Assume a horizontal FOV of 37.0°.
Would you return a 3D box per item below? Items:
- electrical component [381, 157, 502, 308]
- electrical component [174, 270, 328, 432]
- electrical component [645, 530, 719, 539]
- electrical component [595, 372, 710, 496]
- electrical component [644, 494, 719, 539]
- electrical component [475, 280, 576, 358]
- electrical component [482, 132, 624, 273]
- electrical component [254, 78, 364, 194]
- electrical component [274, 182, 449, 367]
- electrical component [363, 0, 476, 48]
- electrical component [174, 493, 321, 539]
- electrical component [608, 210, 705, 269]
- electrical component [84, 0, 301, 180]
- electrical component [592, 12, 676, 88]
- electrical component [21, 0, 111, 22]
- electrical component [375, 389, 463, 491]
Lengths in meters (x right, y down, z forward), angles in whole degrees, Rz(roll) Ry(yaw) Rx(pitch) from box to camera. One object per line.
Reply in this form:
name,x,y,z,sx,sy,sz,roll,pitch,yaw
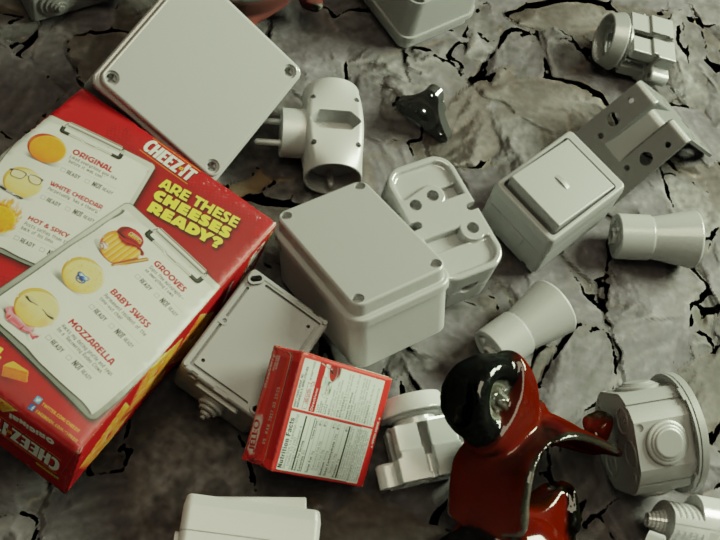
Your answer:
electrical component,0.053,-0.024,0.769,0.054,0.059,0.095,-20,68,-20
electrical component,-0.076,0.060,0.698,0.062,0.061,0.096,36,66,-2
electrical component,0.205,0.198,0.676,0.064,0.081,0.042,14,55,30
electrical component,0.194,0.111,0.716,0.051,0.080,0.080,-8,65,-9
electrical component,0.228,0.171,0.710,0.081,0.043,0.043,11,61,-5
electrical component,0.114,0.042,0.758,0.065,0.044,0.044,-33,73,-19
electrical component,0.148,-0.056,0.800,0.096,0.061,0.061,-36,74,-21
electrical component,-0.039,-0.101,0.800,0.079,0.043,0.077,3,62,-9
electrical component,0.000,0.000,0.726,0.078,0.057,0.113,-24,48,-21
electrical component,0.039,-0.248,0.884,0.078,0.057,0.113,-27,71,-22
electrical component,-0.075,0.167,0.643,0.096,0.061,0.061,9,62,-6
electrical component,0.222,-0.024,0.814,0.065,0.044,0.044,2,62,-5
electrical component,-0.118,-0.135,0.761,0.109,0.056,0.108,42,76,-20
electrical component,0.228,-0.187,0.897,0.055,0.048,0.066,12,61,-13
electrical component,-0.233,-0.248,0.836,0.100,0.048,0.099,-23,70,-22
electrical component,0.039,0.110,0.705,0.066,0.048,0.055,-9,72,-15
